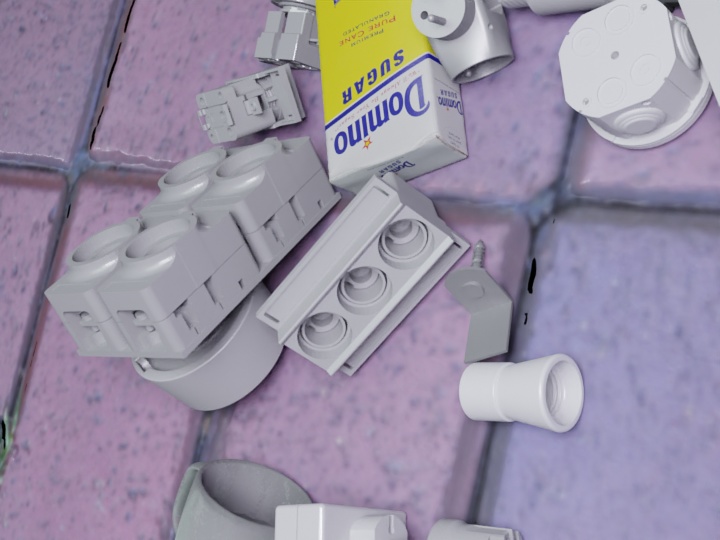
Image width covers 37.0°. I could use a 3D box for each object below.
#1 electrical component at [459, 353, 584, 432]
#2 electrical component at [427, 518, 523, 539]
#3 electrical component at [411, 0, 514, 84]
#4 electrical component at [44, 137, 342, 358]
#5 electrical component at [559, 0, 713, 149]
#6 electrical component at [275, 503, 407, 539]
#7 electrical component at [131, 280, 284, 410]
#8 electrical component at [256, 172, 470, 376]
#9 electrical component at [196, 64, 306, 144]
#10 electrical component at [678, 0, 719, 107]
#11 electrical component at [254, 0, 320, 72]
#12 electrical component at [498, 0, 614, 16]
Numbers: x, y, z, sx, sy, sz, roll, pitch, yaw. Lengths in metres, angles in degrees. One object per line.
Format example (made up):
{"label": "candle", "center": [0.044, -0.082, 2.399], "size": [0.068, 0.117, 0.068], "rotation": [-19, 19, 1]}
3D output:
{"label": "electrical component", "center": [0.091, 0.071, 0.625], "size": [0.065, 0.044, 0.044], "rotation": [-5, 74, 43]}
{"label": "electrical component", "center": [0.067, 0.164, 0.618], "size": [0.046, 0.040, 0.040], "rotation": [-4, 74, 33]}
{"label": "electrical component", "center": [0.058, -0.164, 0.683], "size": [0.043, 0.079, 0.077], "rotation": [-23, 83, 29]}
{"label": "electrical component", "center": [-0.112, -0.022, 0.735], "size": [0.105, 0.060, 0.186], "rotation": [-3, 33, 39]}
{"label": "electrical component", "center": [0.158, -0.114, 0.618], "size": [0.080, 0.051, 0.080], "rotation": [-13, 69, 36]}
{"label": "electrical component", "center": [0.004, 0.165, 0.639], "size": [0.076, 0.083, 0.047], "rotation": [-12, 69, 37]}
{"label": "electrical component", "center": [-0.103, 0.049, 0.771], "size": [0.108, 0.060, 0.108], "rotation": [-23, 42, 22]}
{"label": "electrical component", "center": [0.000, 0.000, 0.701], "size": [0.121, 0.079, 0.063], "rotation": [-49, 23, 18]}
{"label": "electrical component", "center": [-0.083, -0.122, 0.798], "size": [0.081, 0.064, 0.042], "rotation": [1, 111, 56]}
{"label": "electrical component", "center": [0.232, -0.101, 0.546], "size": [0.089, 0.062, 0.150], "rotation": [-27, 61, 31]}
{"label": "electrical component", "center": [-0.047, -0.183, 0.813], "size": [0.066, 0.048, 0.055], "rotation": [14, 93, 41]}
{"label": "electrical component", "center": [0.121, -0.182, 0.674], "size": [0.081, 0.043, 0.043], "rotation": [4, 79, 41]}
